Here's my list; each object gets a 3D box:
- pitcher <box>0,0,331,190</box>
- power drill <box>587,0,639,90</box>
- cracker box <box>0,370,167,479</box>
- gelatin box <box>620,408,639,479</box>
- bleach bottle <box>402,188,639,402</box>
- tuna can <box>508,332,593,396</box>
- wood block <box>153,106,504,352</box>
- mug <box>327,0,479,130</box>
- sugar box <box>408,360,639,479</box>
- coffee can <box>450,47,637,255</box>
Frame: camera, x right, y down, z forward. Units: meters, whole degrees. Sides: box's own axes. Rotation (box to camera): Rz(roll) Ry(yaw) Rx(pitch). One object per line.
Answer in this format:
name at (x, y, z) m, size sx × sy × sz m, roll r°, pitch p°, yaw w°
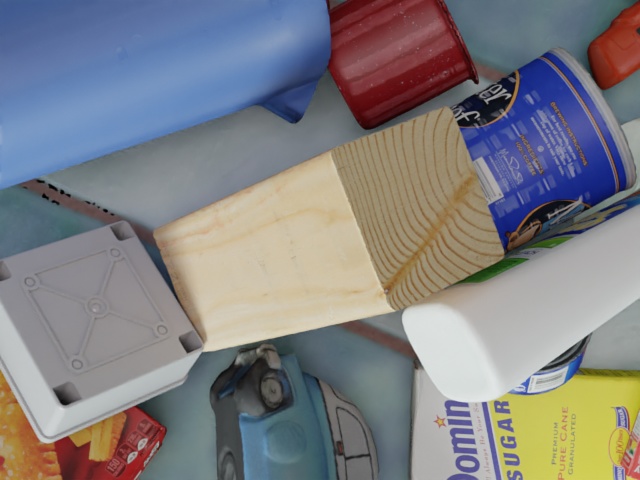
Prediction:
pitcher at (-0.129, -0.125, 0.633) m, size 0.242 × 0.145 × 0.149 m, roll -24°, pitch 58°, yaw -20°
power drill at (0.163, -0.195, 0.699) m, size 0.184 × 0.057 × 0.187 m, roll -35°, pitch 91°, yaw 2°
cracker box at (-0.231, 0.128, 0.682) m, size 0.213 × 0.072 × 0.164 m, roll 37°, pitch 60°, yaw 0°
gelatin box at (0.245, 0.126, 0.674) m, size 0.089 × 0.030 × 0.073 m, roll 17°, pitch 97°, yaw 2°
bleach bottle at (0.177, 0.009, 0.648) m, size 0.250 × 0.103 × 0.068 m, roll -29°, pitch 90°, yaw -16°
tuna can at (0.133, 0.058, 0.700) m, size 0.086 × 0.034 × 0.086 m, roll -1°, pitch 52°, yaw 1°
wood block at (-0.004, 0.001, 0.633) m, size 0.090 × 0.207 × 0.090 m, roll -22°, pitch 92°, yaw -36°
mug at (0.041, -0.134, 0.692) m, size 0.081 × 0.093 × 0.117 m, roll -27°, pitch 85°, yaw 7°
sugar box at (0.149, 0.132, 0.719) m, size 0.176 × 0.048 × 0.093 m, roll 1°, pitch 92°, yaw 0°
coffee can at (0.114, -0.045, 0.684) m, size 0.140 × 0.103 × 0.103 m, roll -29°, pitch 91°, yaw 3°
